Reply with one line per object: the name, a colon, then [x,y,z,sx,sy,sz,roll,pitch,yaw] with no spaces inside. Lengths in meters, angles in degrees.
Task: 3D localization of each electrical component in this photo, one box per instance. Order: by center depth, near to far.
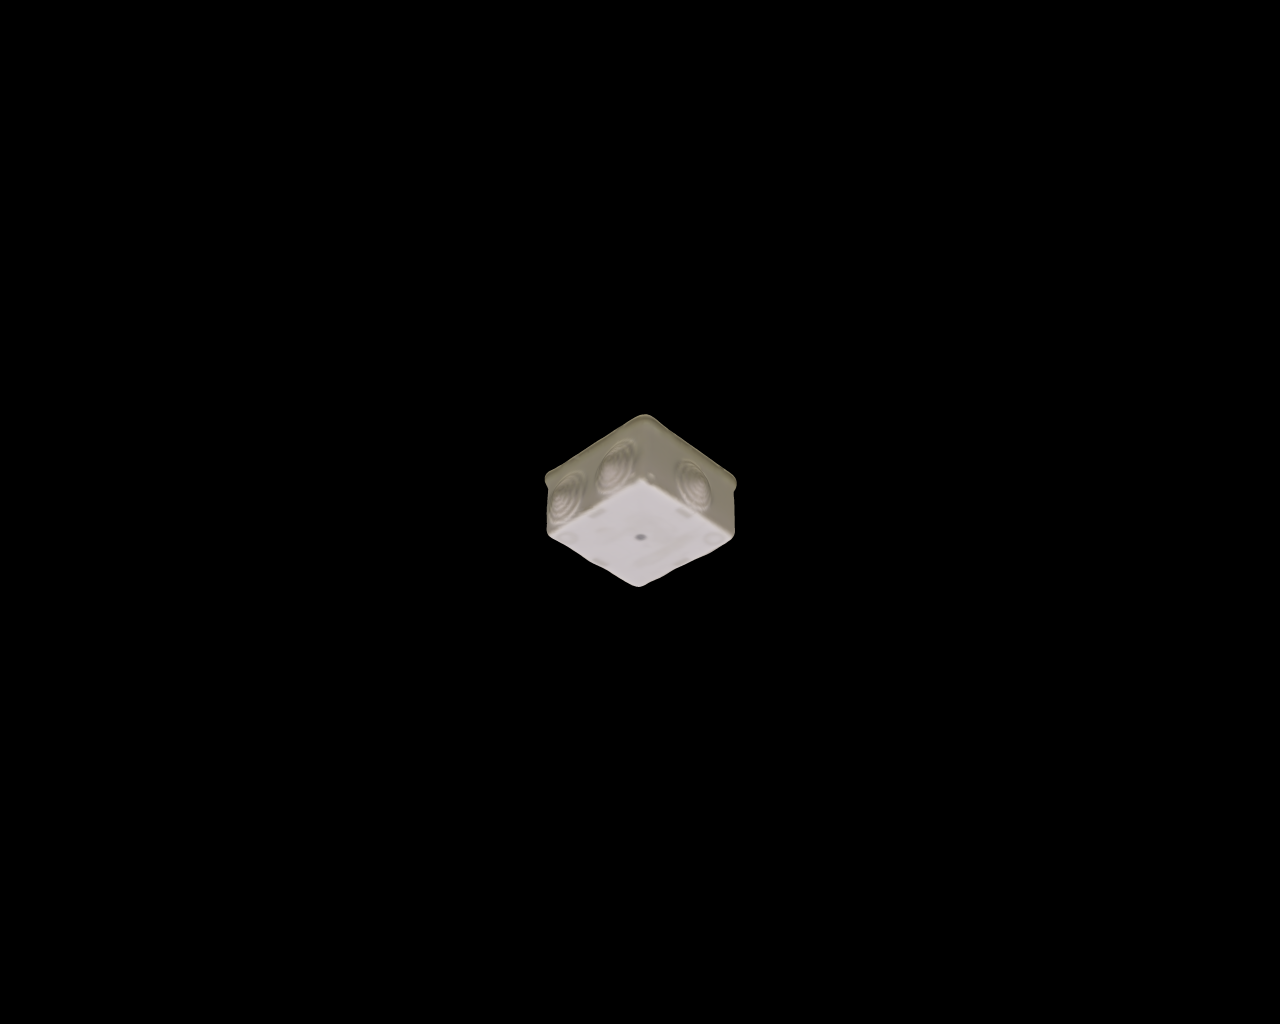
electrical component: [0.001,-0.003,0.650,0.099,0.048,0.099,-29,-46,33]
